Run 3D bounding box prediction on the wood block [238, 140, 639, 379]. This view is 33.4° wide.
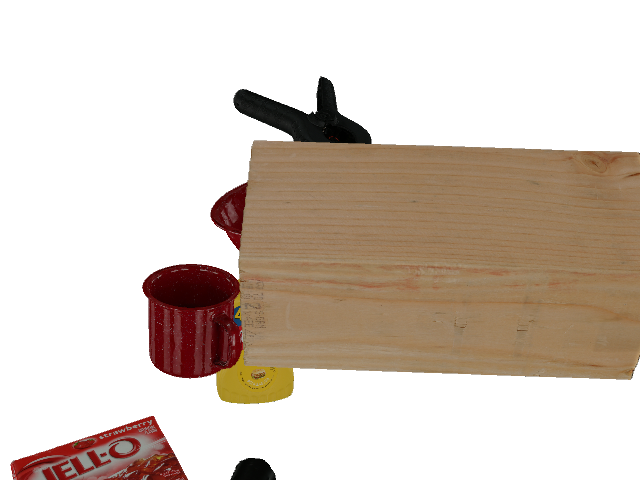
[{"bbox_3d":[0.064,0.011,0.568,0.206,0.091,0.090,2,-43,1],"label":"wood block"}]

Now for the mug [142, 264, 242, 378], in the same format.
[{"bbox_3d":[-0.116,0.083,1.026,0.117,0.081,0.093,25,33,37],"label":"mug"}]

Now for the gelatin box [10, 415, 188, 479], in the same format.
[{"bbox_3d":[-0.125,0.141,0.607,0.089,0.030,0.073,-15,28,-20],"label":"gelatin box"}]

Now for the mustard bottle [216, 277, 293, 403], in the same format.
[{"bbox_3d":[-0.079,0.105,1.315,0.096,0.192,0.058,-2,20,-10],"label":"mustard bottle"}]

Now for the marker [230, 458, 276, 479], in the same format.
[{"bbox_3d":[-0.043,0.124,0.420,0.020,0.020,0.121,0,24,18],"label":"marker"}]

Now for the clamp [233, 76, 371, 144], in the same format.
[{"bbox_3d":[-0.012,-0.116,1.095,0.120,0.039,0.172,-13,41,-22],"label":"clamp"}]

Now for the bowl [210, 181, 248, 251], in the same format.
[{"bbox_3d":[-0.005,-0.011,0.865,0.162,0.055,0.162,-8,22,3],"label":"bowl"}]
